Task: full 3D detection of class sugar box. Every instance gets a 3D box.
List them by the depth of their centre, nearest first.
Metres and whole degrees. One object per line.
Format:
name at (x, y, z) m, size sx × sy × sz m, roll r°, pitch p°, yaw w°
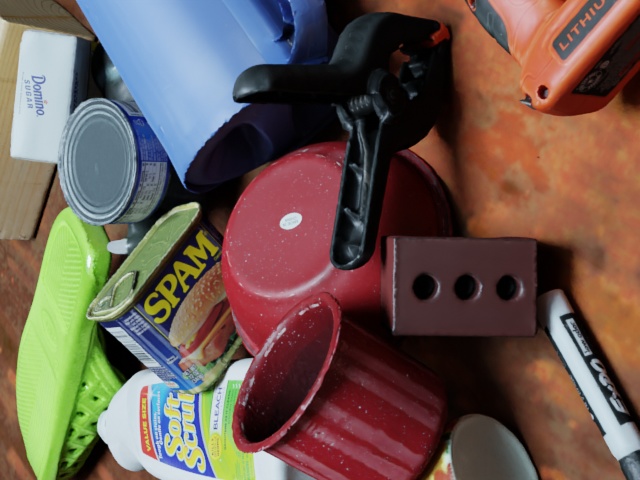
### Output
sugar box at (-0.199, -0.112, 0.830) m, size 0.176 × 0.048 × 0.093 m, roll -102°, pitch 19°, yaw -83°

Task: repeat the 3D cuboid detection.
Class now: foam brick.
foam brick at (0.073, 0.024, 0.570) m, size 0.051 × 0.078 × 0.053 m, roll -172°, pitch 82°, yaw -84°

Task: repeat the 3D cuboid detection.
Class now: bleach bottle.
bleach bottle at (-0.083, 0.138, 0.754) m, size 0.251 × 0.067 × 0.102 m, roll -13°, pitch 72°, yaw 48°

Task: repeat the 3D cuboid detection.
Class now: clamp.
clamp at (0.019, -0.081, 0.585) m, size 0.039 × 0.120 × 0.171 m, roll -6°, pitch 41°, yaw 37°

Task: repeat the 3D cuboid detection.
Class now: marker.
marker at (0.143, 0.080, 0.545) m, size 0.020 × 0.020 × 0.121 m, roll -45°, pitch 58°, yaw 36°

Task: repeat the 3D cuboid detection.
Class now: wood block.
wood block at (-0.287, -0.111, 0.963) m, size 0.090 × 0.090 × 0.206 m, roll 42°, pitch 117°, yaw 39°

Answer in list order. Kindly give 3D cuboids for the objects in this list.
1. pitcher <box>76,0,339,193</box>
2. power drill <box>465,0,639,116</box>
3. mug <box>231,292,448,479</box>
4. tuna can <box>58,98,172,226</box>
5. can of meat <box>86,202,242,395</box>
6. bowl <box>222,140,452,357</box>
pitcher at (-0.086, -0.165, 0.668) m, size 0.149 × 0.144 × 0.243 m, roll -37°, pitch 79°, yaw 15°
power drill at (0.105, -0.168, 0.520) m, size 0.188 × 0.057 × 0.185 m, roll 56°, pitch 129°, yaw 27°
mug at (0.008, 0.087, 0.574) m, size 0.093 × 0.081 × 0.117 m, roll -62°, pitch 21°, yaw -13°
tuna can at (-0.140, -0.053, 0.726) m, size 0.086 × 0.033 × 0.086 m, roll 2°, pitch 94°, yaw 42°
can of meat at (-0.090, 0.040, 0.714) m, size 0.058 × 0.084 × 0.102 m, roll -9°, pitch 39°, yaw 53°
bowl at (-0.004, 0.001, 0.641) m, size 0.162 × 0.055 × 0.162 m, roll -15°, pitch 60°, yaw 28°
